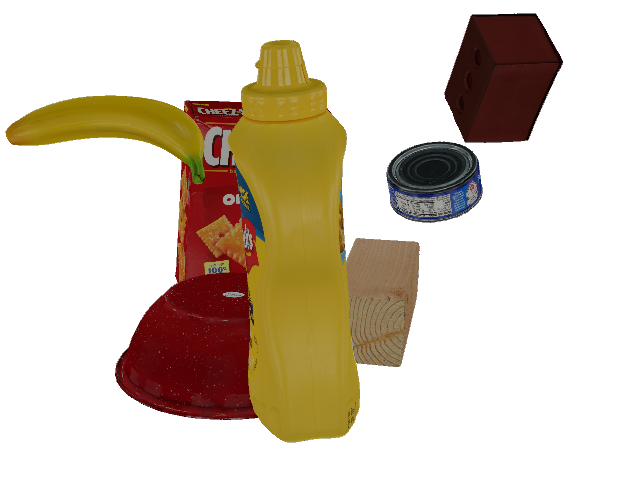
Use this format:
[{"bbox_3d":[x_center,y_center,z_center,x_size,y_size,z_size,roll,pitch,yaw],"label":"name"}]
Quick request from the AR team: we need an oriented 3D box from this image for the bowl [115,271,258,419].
[{"bbox_3d":[-0.061,0.062,0.734,0.162,0.055,0.162,1,18,0],"label":"bowl"}]

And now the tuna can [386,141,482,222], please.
[{"bbox_3d":[0.104,-0.055,0.975,0.086,0.034,0.086,-9,36,6],"label":"tuna can"}]

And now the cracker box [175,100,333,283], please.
[{"bbox_3d":[-0.074,-0.044,1.202,0.164,0.214,0.072,-1,23,-17],"label":"cracker box"}]

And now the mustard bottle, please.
[{"bbox_3d":[-0.013,-0.003,0.533,0.058,0.192,0.096,-5,21,-5],"label":"mustard bottle"}]

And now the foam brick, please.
[{"bbox_3d":[0.126,-0.113,0.748,0.051,0.053,0.078,-6,-38,-16],"label":"foam brick"}]

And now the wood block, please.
[{"bbox_3d":[0.073,0.075,1.373,0.091,0.090,0.206,4,21,9],"label":"wood block"}]

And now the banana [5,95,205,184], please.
[{"bbox_3d":[-0.179,-0.098,0.934,0.198,0.037,0.069,11,48,19],"label":"banana"}]
